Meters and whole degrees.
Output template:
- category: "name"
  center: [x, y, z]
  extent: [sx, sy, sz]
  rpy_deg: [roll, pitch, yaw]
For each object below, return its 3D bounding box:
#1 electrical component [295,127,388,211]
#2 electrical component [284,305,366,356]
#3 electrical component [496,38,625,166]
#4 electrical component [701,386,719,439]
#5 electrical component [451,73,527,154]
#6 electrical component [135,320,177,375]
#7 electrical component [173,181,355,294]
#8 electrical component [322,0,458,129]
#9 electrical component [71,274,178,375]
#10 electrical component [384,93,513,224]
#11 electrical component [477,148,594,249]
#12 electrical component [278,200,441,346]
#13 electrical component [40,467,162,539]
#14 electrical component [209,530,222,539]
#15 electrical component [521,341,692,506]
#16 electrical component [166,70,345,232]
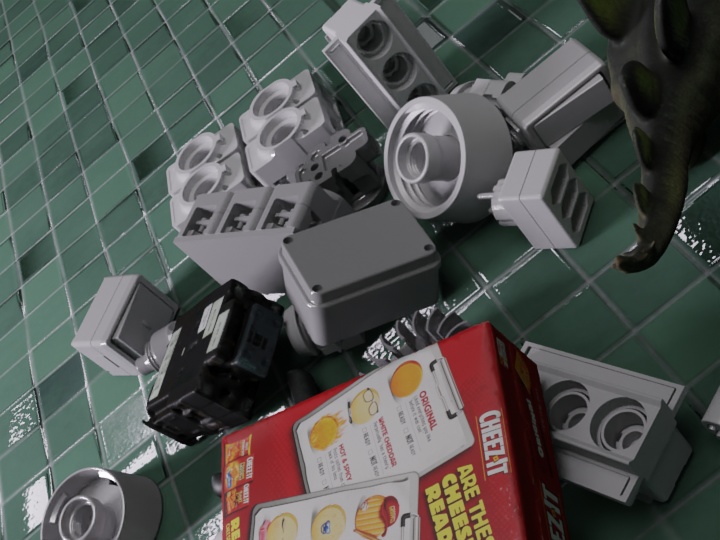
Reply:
- category: "electrical component"
  center: [-0.010, -0.086, 0.979]
  extent: [0.078, 0.057, 0.058]
  rpy_deg: [-31, 41, 16]
- category: "electrical component"
  center: [-0.030, 0.043, 0.891]
  extent: [0.055, 0.048, 0.066]
  rpy_deg: [-22, 43, 15]
- category: "electrical component"
  center: [0.160, -0.125, 0.861]
  extent: [0.096, 0.061, 0.061]
  rpy_deg: [-39, 39, 7]
- category: "electrical component"
  center: [0.232, 0.073, 0.638]
  extent: [0.044, 0.044, 0.065]
  rpy_deg: [19, 74, 48]
- category: "electrical component"
  center: [0.109, -0.131, 0.914]
  extent: [0.057, 0.058, 0.078]
  rpy_deg: [15, 74, 47]
- category: "electrical component"
  center: [-0.179, 0.076, 0.993]
  extent: [0.062, 0.043, 0.043]
  rpy_deg: [-30, 41, 19]
- category: "electrical component"
  center: [-0.078, -0.029, 0.961]
  extent: [0.150, 0.089, 0.061]
  rpy_deg: [-3, 54, 40]
- category: "electrical component"
  center: [0.024, -0.190, 0.992]
  extent: [0.078, 0.121, 0.063]
  rpy_deg: [-46, 36, -1]
- category: "electrical component"
  center: [-0.221, 0.048, 1.041]
  extent: [0.061, 0.061, 0.096]
  rpy_deg: [-5, 53, 39]
- category: "electrical component"
  center: [0.064, -0.090, 0.873]
  extent: [0.108, 0.060, 0.108]
  rpy_deg: [7, 99, 51]
- category: "electrical component"
  center: [0.126, -0.053, 0.822]
  extent: [0.077, 0.065, 0.047]
  rpy_deg: [-1, 55, 40]
- category: "electrical component"
  center: [0.000, 0.000, 0.850]
  extent: [0.113, 0.057, 0.078]
  rpy_deg: [-20, 47, -15]
- category: "electrical component"
  center: [-0.217, 0.215, 0.905]
  extent: [0.099, 0.064, 0.099]
  rpy_deg: [-14, 61, 25]
- category: "electrical component"
  center: [-0.087, 0.205, 0.801]
  extent: [0.046, 0.040, 0.040]
  rpy_deg: [-31, 40, 24]
- category: "electrical component"
  center: [0.140, 0.099, 0.677]
  extent: [0.121, 0.063, 0.078]
  rpy_deg: [15, 66, 47]
- category: "electrical component"
  center: [-0.107, -0.111, 1.084]
  extent: [0.186, 0.060, 0.105]
  rpy_deg: [-33, 40, 14]
